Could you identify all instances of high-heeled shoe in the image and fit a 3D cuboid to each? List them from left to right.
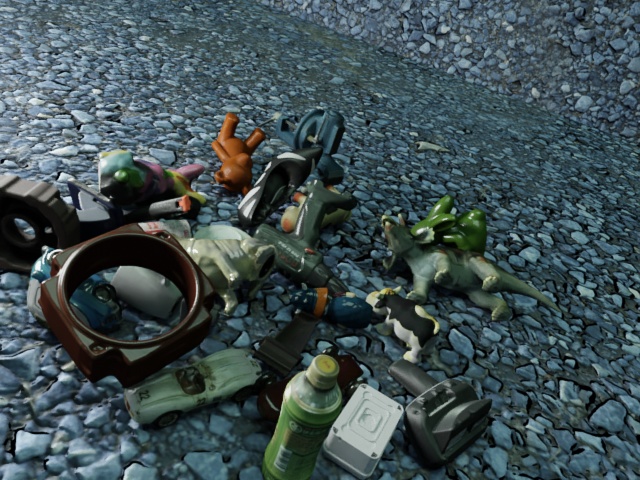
[{"bbox_3d":[-0.081,-0.122,1.184,0.086,0.249,0.145,50,0,-23],"label":"high-heeled shoe"}]

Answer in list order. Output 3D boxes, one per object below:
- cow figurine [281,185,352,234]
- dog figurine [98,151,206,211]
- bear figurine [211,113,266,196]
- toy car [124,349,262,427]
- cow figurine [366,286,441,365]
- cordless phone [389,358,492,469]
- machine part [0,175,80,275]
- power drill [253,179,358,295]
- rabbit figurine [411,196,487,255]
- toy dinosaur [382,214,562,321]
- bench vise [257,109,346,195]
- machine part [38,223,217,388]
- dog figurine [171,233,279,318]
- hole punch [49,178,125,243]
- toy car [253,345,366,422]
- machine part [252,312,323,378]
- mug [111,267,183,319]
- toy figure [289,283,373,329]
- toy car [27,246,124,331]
[{"bbox_3d":[-0.007,-0.053,1.206,0.195,0.085,0.127,-17,40,-41],"label":"cow figurine"},{"bbox_3d":[-0.336,-0.118,1.093,0.219,0.108,0.191,-3,-5,-25],"label":"dog figurine"},{"bbox_3d":[-0.195,-0.200,1.292,0.120,0.132,0.196,26,21,-27],"label":"bear figurine"},{"bbox_3d":[-0.177,0.209,0.780,0.202,0.056,0.074,-10,42,-33],"label":"toy car"},{"bbox_3d":[0.148,0.136,0.986,0.068,0.098,0.168,-19,47,-32],"label":"cow figurine"},{"bbox_3d":[0.163,0.257,0.857,0.146,0.088,0.184,-17,35,-38],"label":"cordless phone"},{"bbox_3d":[-0.484,-0.022,0.883,0.179,0.179,0.056,15,32,-3],"label":"machine part"},{"bbox_3d":[-0.002,-0.003,1.070,0.232,0.086,0.207,26,80,10],"label":"power drill"},{"bbox_3d":[0.290,-0.012,1.233,0.170,0.158,0.121,-3,46,-2],"label":"rabbit figurine"},{"bbox_3d":[0.295,0.064,1.143,0.405,0.131,0.192,17,34,-10],"label":"toy dinosaur"},{"bbox_3d":[-0.034,-0.235,1.328,0.241,0.223,0.129,37,44,28],"label":"bench vise"},{"bbox_3d":[-0.265,0.085,0.757,0.201,0.087,0.201,-29,68,-39],"label":"machine part"},{"bbox_3d":[-0.191,0.024,0.969,0.191,0.121,0.172,31,32,17],"label":"dog figurine"},{"bbox_3d":[-0.420,-0.034,0.967,0.116,0.142,0.092,26,57,-1],"label":"hole punch"},{"bbox_3d":[-0.012,0.226,0.825,0.202,0.053,0.089,-12,48,-46],"label":"toy car"},{"bbox_3d":[-0.051,0.170,0.907,0.084,0.039,0.139,24,36,19],"label":"machine part"},{"bbox_3d":[-0.277,0.073,0.896,0.107,0.109,0.081,34,28,2],"label":"mug"},{"bbox_3d":[0.019,0.122,0.983,0.154,0.057,0.064,16,64,-4],"label":"toy figure"},{"bbox_3d":[-0.389,0.093,0.830,0.162,0.109,0.103,36,59,7],"label":"toy car"}]
